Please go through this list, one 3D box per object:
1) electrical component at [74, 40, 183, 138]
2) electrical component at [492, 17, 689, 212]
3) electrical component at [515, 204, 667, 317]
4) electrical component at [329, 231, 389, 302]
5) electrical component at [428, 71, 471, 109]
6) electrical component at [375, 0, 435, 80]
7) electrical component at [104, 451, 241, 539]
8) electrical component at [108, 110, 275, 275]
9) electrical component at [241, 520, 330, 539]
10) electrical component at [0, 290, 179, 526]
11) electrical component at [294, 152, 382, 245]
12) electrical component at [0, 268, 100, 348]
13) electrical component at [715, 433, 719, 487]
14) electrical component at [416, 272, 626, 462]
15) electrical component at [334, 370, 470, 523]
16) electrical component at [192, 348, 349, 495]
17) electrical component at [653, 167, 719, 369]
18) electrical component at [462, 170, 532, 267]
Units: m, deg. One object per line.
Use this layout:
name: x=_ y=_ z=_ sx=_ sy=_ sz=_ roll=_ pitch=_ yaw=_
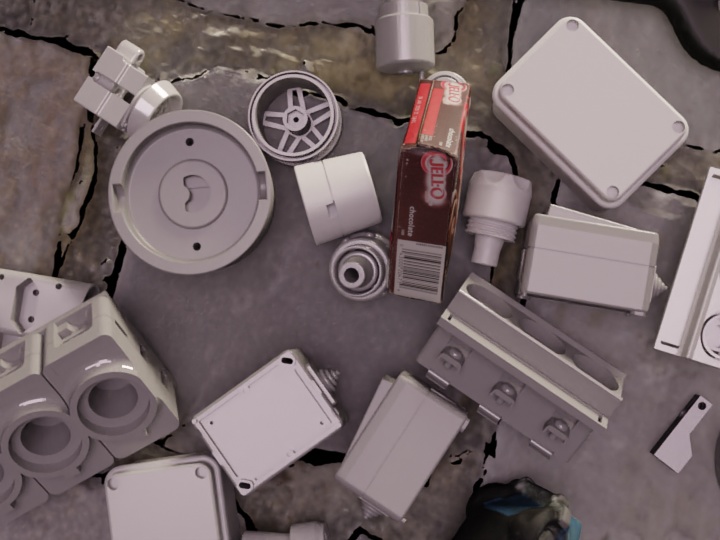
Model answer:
electrical component: x=-0.157 y=-0.117 z=0.742 sx=0.055 sy=0.048 sz=0.066 roll=33 pitch=90 yaw=12
electrical component: x=0.150 y=-0.101 z=0.712 sx=0.078 sy=0.057 sz=0.113 roll=-45 pitch=85 yaw=1
electrical component: x=0.154 y=-0.005 z=0.704 sx=0.096 sy=0.062 sz=0.061 roll=10 pitch=88 yaw=5
electrical component: x=0.000 y=0.000 z=0.714 sx=0.048 sy=0.062 sz=0.048 roll=1 pitch=96 yaw=10
electrical component: x=0.057 y=-0.116 z=0.717 sx=0.035 sy=0.061 sz=0.035 roll=0 pitch=87 yaw=4
electrical component: x=0.030 y=-0.168 z=0.732 sx=0.040 sy=0.040 sz=0.078 roll=-2 pitch=87 yaw=4
electrical component: x=-0.122 y=0.182 z=0.718 sx=0.078 sy=0.057 sz=0.113 roll=-8 pitch=87 yaw=4
electrical component: x=-0.109 y=-0.049 z=0.727 sx=0.108 sy=0.060 sz=0.108 roll=0 pitch=87 yaw=4
electrical component: x=-0.048 y=0.193 z=0.719 sx=0.055 sy=0.045 sz=0.045 roll=-9 pitch=87 yaw=3
electrical component: x=-0.206 y=0.096 z=0.706 sx=0.150 sy=0.061 sz=0.089 roll=-29 pitch=123 yaw=2
electrical component: x=-0.014 y=-0.049 z=0.724 sx=0.047 sy=0.055 sz=0.055 roll=-16 pitch=86 yaw=-1
electrical component: x=-0.226 y=0.043 z=0.740 sx=0.077 sy=0.043 sz=0.079 roll=9 pitch=88 yaw=5
electrical component: x=0.290 y=0.127 z=0.688 sx=0.108 sy=0.060 sz=0.108 roll=0 pitch=87 yaw=4
electrical component: x=0.103 y=0.065 z=0.703 sx=0.121 sy=0.079 sz=0.063 roll=34 pitch=112 yaw=5
electrical component: x=0.021 y=0.118 z=0.708 sx=0.061 sy=0.062 sz=0.096 roll=33 pitch=90 yaw=5
electrical component: x=-0.052 y=0.095 z=0.715 sx=0.096 sy=0.061 sz=0.061 roll=-36 pitch=85 yaw=2
electrical component: x=0.244 y=0.004 z=0.697 sx=0.079 sy=0.063 sz=0.121 roll=18 pitch=89 yaw=5
electrical component: x=0.090 y=-0.034 z=0.720 sx=0.043 sy=0.043 sz=0.062 roll=12 pitch=89 yaw=5
